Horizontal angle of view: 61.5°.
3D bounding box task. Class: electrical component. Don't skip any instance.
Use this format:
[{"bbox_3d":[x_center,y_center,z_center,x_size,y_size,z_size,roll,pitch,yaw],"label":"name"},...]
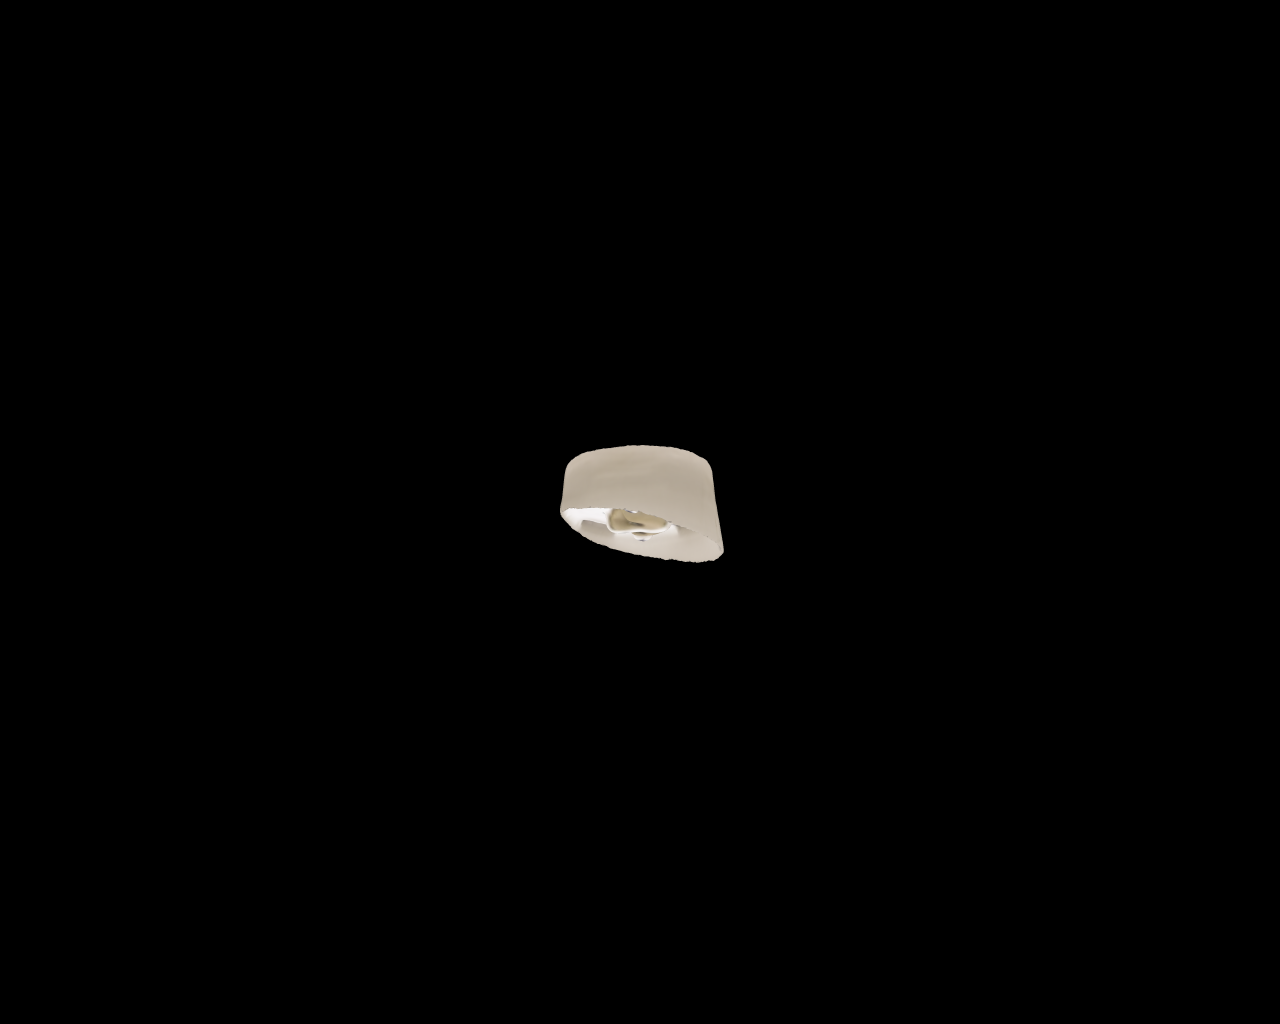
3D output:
[{"bbox_3d":[0.001,-0.003,0.650,0.099,0.064,0.099,0,-18,0],"label":"electrical component"}]
